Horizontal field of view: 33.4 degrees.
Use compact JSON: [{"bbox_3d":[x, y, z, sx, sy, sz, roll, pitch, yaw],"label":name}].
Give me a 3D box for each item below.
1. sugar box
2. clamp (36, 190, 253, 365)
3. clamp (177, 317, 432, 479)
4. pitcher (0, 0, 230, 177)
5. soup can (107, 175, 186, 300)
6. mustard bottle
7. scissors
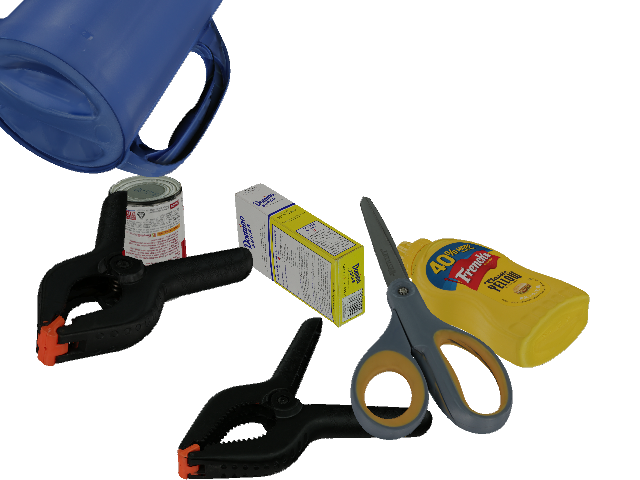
[{"bbox_3d":[-0.024,0.013,1.172,0.048,0.093,0.176,-25,41,-30],"label":"sugar box"},{"bbox_3d":[-0.138,0.021,0.716,0.120,0.039,0.171,25,34,25],"label":"clamp"},{"bbox_3d":[-0.022,0.149,0.893,0.209,0.036,0.165,-28,44,-36],"label":"clamp"},{"bbox_3d":[-0.147,-0.173,0.848,0.145,0.242,0.149,11,-37,26],"label":"pitcher"},{"bbox_3d":[-0.158,-0.002,0.985,0.068,0.102,0.068,0,25,0],"label":"soup can"},{"bbox_3d":[0.142,0.044,0.976,0.096,0.058,0.192,-29,40,-31],"label":"mustard bottle"},{"bbox_3d":[0.036,0.045,0.631,0.096,0.016,0.202,-22,44,-18],"label":"scissors"}]
